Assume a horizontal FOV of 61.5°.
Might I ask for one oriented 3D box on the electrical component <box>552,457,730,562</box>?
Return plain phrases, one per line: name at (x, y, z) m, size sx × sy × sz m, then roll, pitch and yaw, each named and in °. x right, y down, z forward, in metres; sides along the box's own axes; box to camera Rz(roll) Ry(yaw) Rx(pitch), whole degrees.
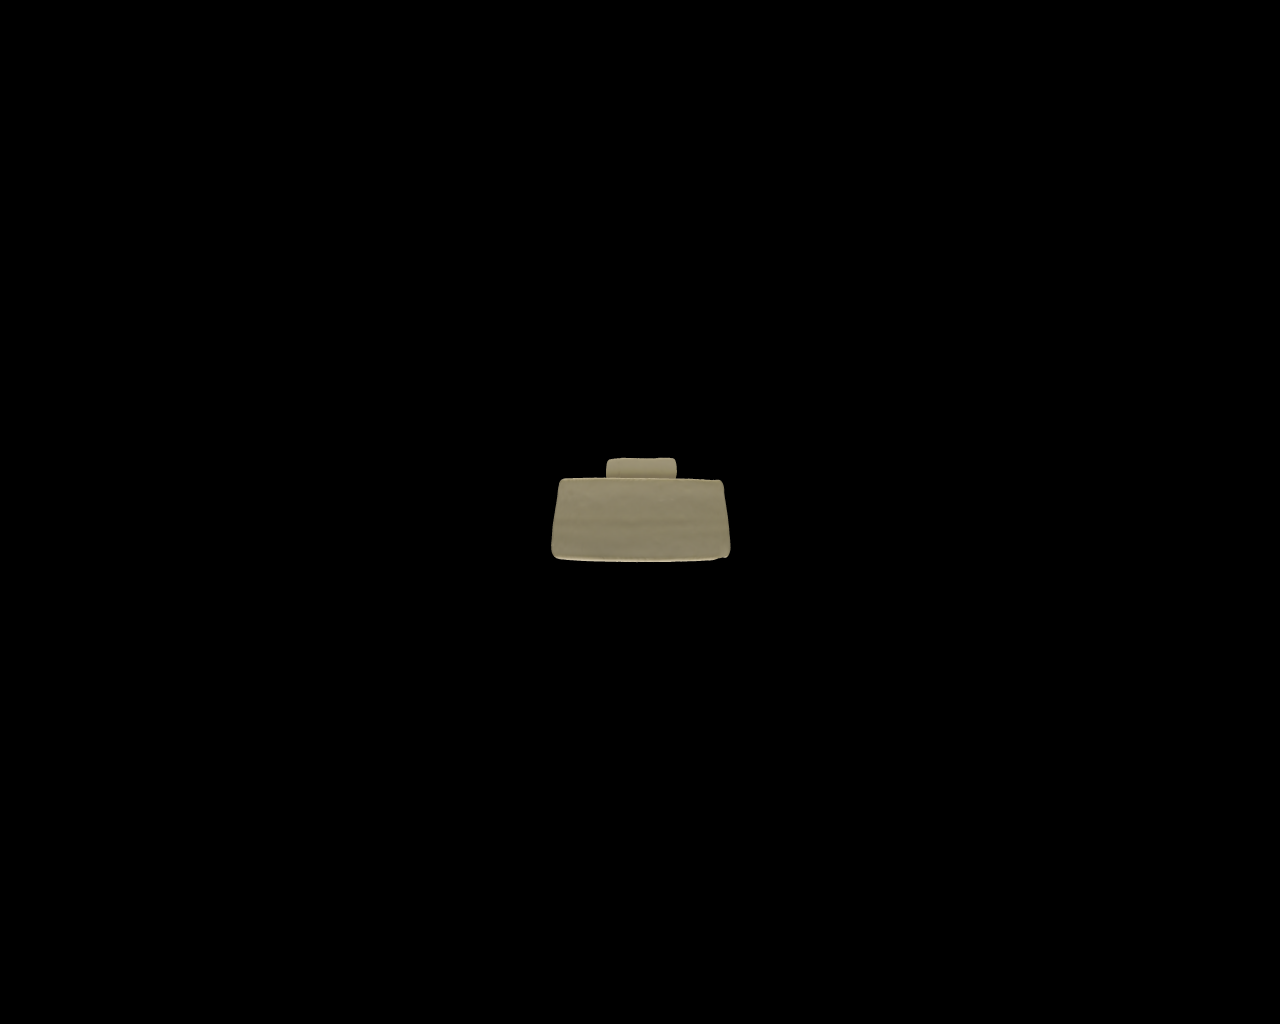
electrical component at (0.001, -0.003, 0.650) m, size 0.108 × 0.060 × 0.108 m, roll 0°, pitch 0°, yaw 0°
